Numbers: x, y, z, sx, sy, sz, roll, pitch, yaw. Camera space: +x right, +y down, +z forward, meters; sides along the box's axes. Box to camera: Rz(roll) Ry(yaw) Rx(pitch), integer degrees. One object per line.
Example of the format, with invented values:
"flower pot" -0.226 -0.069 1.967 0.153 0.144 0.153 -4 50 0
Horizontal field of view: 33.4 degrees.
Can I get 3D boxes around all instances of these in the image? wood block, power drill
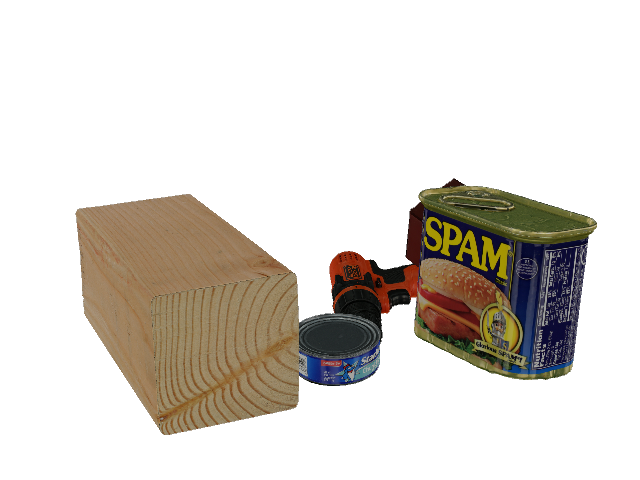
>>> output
"wood block" -0.095 0.040 0.713 0.090 0.090 0.206 -8 19 -23
"power drill" 0.106 0.062 1.192 0.187 0.057 0.184 -3 28 -4

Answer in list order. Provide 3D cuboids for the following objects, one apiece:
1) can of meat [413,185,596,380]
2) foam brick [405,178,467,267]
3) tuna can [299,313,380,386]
"can of meat" 0.097 0.022 0.589 0.057 0.084 0.102 -8 19 -33
"foam brick" 0.108 0.003 0.787 0.052 0.051 0.078 -35 56 -29
"tuna can" 0.014 0.103 1.013 0.086 0.034 0.086 -2 23 1
